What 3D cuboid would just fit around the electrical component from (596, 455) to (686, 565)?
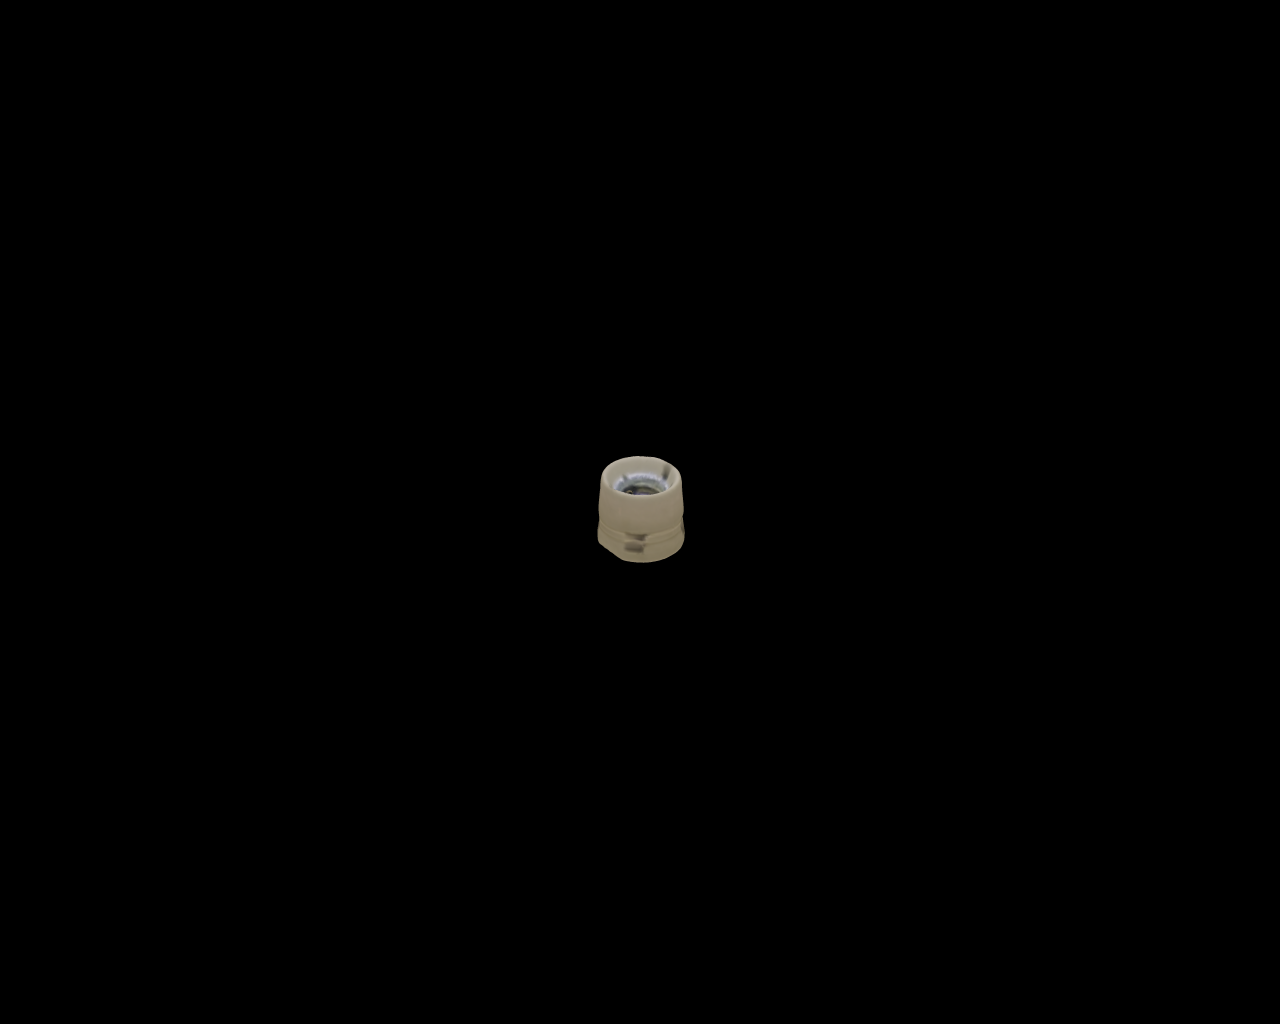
[{"bbox_3d":[0.001,-0.003,0.650,0.055,0.047,0.055,0,34,0],"label":"electrical component"}]
